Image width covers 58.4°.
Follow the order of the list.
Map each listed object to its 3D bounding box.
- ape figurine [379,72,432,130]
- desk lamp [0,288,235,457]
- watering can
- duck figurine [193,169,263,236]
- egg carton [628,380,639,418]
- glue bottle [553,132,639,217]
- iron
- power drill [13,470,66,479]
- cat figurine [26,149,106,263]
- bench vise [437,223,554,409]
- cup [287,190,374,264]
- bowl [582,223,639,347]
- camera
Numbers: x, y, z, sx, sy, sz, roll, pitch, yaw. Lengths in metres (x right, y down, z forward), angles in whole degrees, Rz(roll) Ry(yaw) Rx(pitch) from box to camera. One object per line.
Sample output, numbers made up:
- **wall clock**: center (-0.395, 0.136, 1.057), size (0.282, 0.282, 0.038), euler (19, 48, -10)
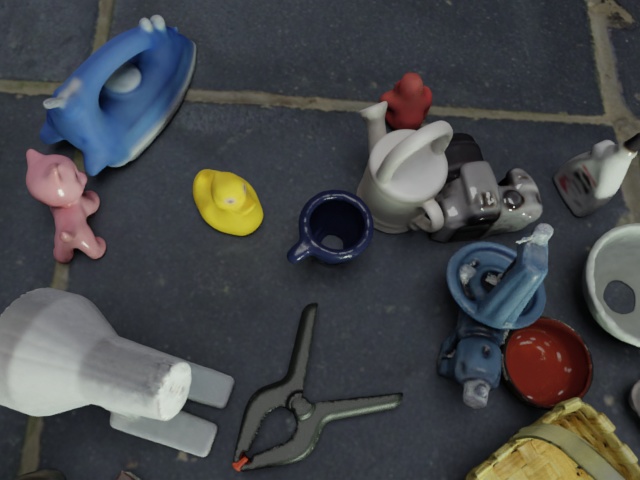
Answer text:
- **ape figurine**: center (0.125, -0.201, 0.812), size (0.078, 0.092, 0.076), euler (6, 70, -3)
- **desk lamp**: center (-0.202, 0.141, 0.591), size (0.203, 0.213, 0.118), euler (17, 69, 1)
- **watering can**: center (0.102, -0.092, 0.716), size (0.172, 0.194, 0.101), euler (39, 71, 9)
- **duck figurine**: center (-0.121, -0.060, 0.740), size (0.104, 0.086, 0.077), euler (40, 71, 9)
- **egg carton**: center (0.457, 0.225, 0.703), size (0.107, 0.069, 0.150), euler (-31, 76, -15)
- **glue bottle**: center (0.374, -0.095, 0.755), size (0.037, 0.173, 0.078), euler (-25, 74, -13)
- **iron**: center (-0.256, -0.218, 0.754), size (0.118, 0.141, 0.258), euler (33, 70, 7)
- **power drill**: center (-0.305, 0.270, 0.537), size (0.076, 0.208, 0.229), euler (-16, 72, -11)
- **cat figurine**: center (-0.315, -0.047, 0.699), size (0.067, 0.118, 0.128), euler (-14, 72, -10)
- **bench vise**: center (0.212, 0.081, 0.651), size (0.121, 0.220, 0.207), euler (-1, 70, -6)
- **cup**: center (0.007, 0.003, 0.725), size (0.118, 0.095, 0.091), euler (-36, 77, -16)
- **bowl**: center (0.413, 0.068, 0.753), size (0.167, 0.075, 0.167), euler (2, 70, -5)
- **camera**: center (0.212, -0.078, 0.772), size (0.143, 0.101, 0.137), euler (-8, 71, -8)
